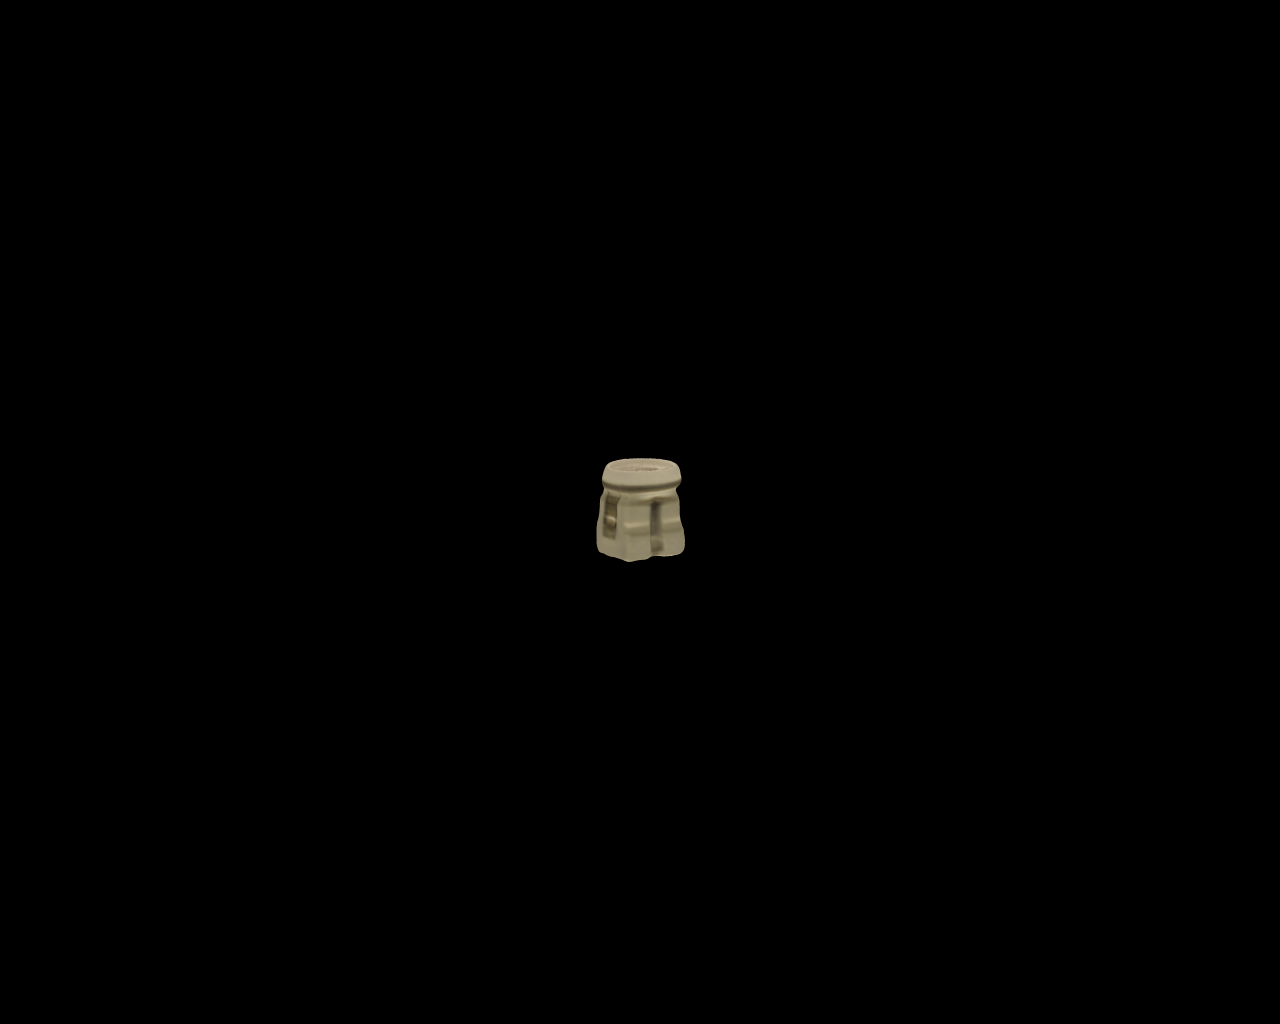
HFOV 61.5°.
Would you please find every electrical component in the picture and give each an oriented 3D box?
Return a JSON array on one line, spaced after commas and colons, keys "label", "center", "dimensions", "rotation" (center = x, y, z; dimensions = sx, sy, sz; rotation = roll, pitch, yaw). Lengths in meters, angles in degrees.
[{"label": "electrical component", "center": [0.001, -0.003, 0.650], "dimensions": [0.066, 0.055, 0.048], "rotation": [-8, 14, -35]}]
